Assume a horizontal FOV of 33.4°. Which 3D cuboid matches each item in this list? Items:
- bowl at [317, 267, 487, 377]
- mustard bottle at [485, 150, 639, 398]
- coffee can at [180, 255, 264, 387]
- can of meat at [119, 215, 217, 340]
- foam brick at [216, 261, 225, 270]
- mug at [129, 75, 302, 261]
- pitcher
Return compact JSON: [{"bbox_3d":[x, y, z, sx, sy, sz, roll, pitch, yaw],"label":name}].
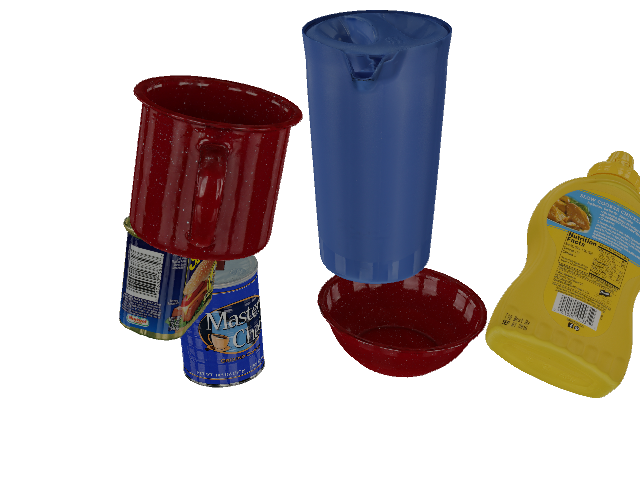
[{"bbox_3d":[0.076,0.083,1.026,0.162,0.055,0.162,3,28,-2],"label":"bowl"},{"bbox_3d":[0.194,0.012,0.774,0.096,0.191,0.058,25,-28,4],"label":"mustard bottle"},{"bbox_3d":[-0.123,0.093,1.303,0.103,0.140,0.103,-2,24,1],"label":"coffee can"},{"bbox_3d":[-0.113,0.017,0.815,0.057,0.084,0.102,14,22,10],"label":"can of meat"},{"bbox_3d":[-0.140,-0.001,1.129,0.078,0.051,0.053,-1,25,-11],"label":"foam brick"},{"bbox_3d":[-0.061,-0.036,0.587,0.093,0.081,0.117,7,22,-10],"label":"mug"},{"bbox_3d":[0.054,-0.092,1.008,0.149,0.243,0.145,-18,32,-31],"label":"pitcher"}]
